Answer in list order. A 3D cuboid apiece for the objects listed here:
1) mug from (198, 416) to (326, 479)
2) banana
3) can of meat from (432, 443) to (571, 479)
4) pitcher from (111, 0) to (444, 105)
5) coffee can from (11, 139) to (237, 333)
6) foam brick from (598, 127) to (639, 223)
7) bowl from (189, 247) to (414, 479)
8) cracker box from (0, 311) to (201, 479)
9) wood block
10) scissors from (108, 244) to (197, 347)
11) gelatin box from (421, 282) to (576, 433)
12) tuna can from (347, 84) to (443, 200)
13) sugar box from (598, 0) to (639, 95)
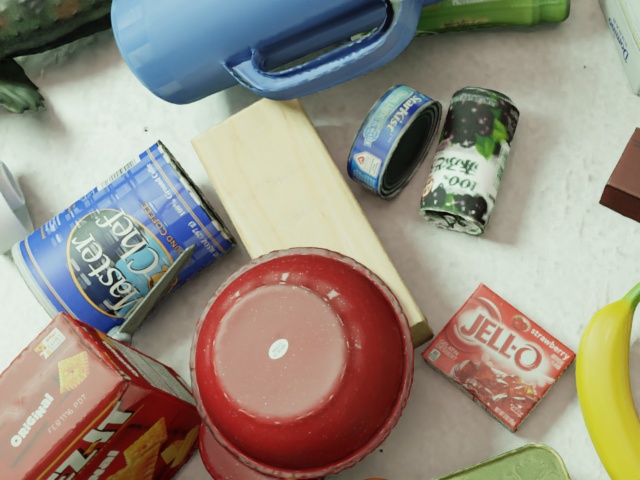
[{"bbox_3d":[-0.039,0.158,0.777,0.093,0.081,0.117,-11,74,7],"label":"mug"},{"bbox_3d":[0.223,0.130,0.753,0.070,0.037,0.198,-15,82,23],"label":"banana"},{"bbox_3d":[0.123,0.183,0.741,0.102,0.084,0.057,-21,73,3],"label":"can of meat"},{"bbox_3d":[-0.033,-0.182,0.785,0.243,0.149,0.145,-21,108,29],"label":"pitcher"},{"bbox_3d":[-0.150,0.004,0.827,0.140,0.102,0.103,-37,72,-1],"label":"coffee can"},{"bbox_3d":[0.257,-0.040,0.794,0.078,0.051,0.053,27,80,15],"label":"foam brick"},{"bbox_3d":[-0.020,0.078,0.716,0.162,0.055,0.162,-3,77,13],"label":"bowl"},{"bbox_3d":[-0.171,0.150,0.733,0.072,0.213,0.164,41,85,19],"label":"cracker box"},{"bbox_3d":[-0.005,0.001,0.808,0.090,0.090,0.206,-30,72,3],"label":"wood block"},{"bbox_3d":[-0.169,0.080,0.791,0.016,0.096,0.202,50,121,41],"label":"scissors"},{"bbox_3d":[0.132,0.087,0.793,0.089,0.030,0.073,39,84,17],"label":"gelatin box"},{"bbox_3d":[0.057,-0.076,0.821,0.034,0.086,0.086,32,83,18],"label":"tuna can"},{"bbox_3d":[0.242,-0.182,0.769,0.048,0.176,0.093,-17,74,7],"label":"sugar box"}]
